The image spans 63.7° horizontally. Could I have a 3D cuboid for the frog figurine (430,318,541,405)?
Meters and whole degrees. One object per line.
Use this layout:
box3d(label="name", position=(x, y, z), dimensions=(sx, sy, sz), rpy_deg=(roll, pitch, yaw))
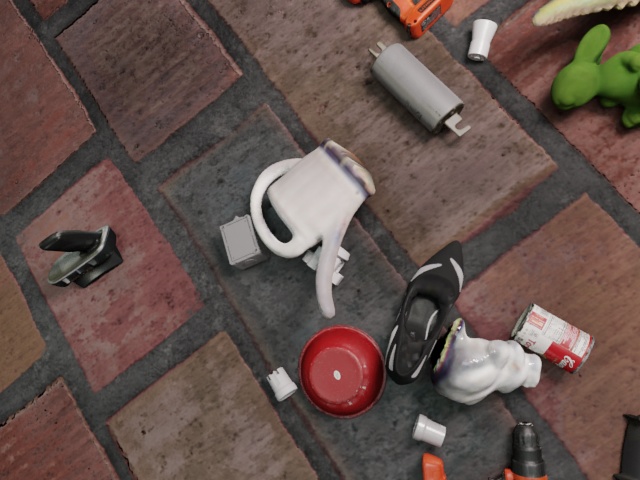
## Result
box3d(label="frog figurine", position=(0.260, 0.209, 0.810), dimensions=(0.160, 0.125, 0.134), rpy_deg=(26, 121, 7))

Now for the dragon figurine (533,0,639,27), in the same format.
box3d(label="dragon figurine", position=(0.535, -0.396, 0.818), dimensions=(0.244, 0.120, 0.414), rpy_deg=(40, 74, 13))

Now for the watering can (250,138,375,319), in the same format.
box3d(label="watering can", position=(0.003, -0.045, 0.889), dimensions=(0.224, 0.102, 0.354), rpy_deg=(-40, 50, 4))
